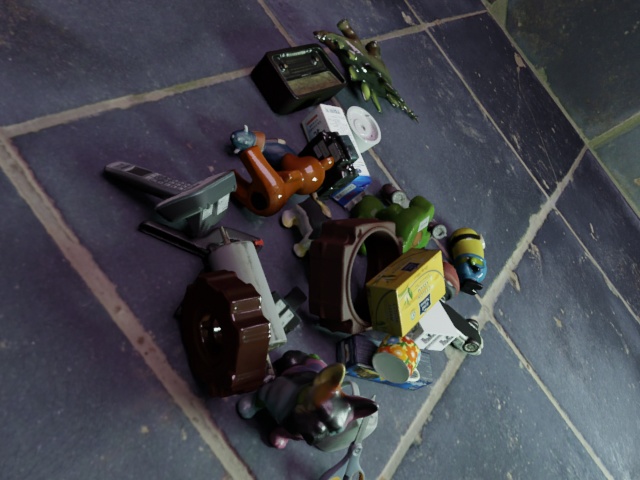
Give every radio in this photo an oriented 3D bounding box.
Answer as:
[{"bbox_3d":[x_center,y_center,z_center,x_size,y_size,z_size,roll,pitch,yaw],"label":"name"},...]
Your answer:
[{"bbox_3d":[-0.046,-0.380,1.258,0.131,0.073,0.229,55,40,0],"label":"radio"}]

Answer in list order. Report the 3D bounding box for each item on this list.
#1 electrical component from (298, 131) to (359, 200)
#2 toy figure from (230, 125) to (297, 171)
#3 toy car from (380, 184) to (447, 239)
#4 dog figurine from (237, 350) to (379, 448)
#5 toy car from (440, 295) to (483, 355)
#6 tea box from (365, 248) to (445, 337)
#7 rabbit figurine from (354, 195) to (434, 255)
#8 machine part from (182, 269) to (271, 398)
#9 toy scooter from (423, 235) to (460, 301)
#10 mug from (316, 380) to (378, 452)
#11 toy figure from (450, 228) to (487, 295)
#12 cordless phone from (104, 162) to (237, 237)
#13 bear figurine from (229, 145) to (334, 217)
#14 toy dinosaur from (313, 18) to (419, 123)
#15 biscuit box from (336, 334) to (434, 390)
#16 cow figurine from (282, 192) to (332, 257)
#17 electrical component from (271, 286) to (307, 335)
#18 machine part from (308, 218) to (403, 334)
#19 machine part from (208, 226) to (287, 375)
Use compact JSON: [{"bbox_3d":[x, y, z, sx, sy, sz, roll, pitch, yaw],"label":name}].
[{"bbox_3d":[0.019,-0.160,1.127,0.058,0.134,0.115,-15,76,-46],"label":"electrical component"},{"bbox_3d":[-0.116,-0.180,1.072,0.154,0.058,0.064,21,73,-36],"label":"toy figure"},{"bbox_3d":[0.224,-0.065,1.298,0.202,0.053,0.089,38,5,-20],"label":"toy car"},{"bbox_3d":[-0.005,0.222,0.789,0.108,0.219,0.191,52,42,-7],"label":"dog figurine"},{"bbox_3d":[0.294,0.186,1.207,0.201,0.056,0.073,38,38,-19],"label":"toy car"},{"bbox_3d":[0.160,0.090,0.983,0.169,0.068,0.098,-35,121,-44],"label":"tea box"},{"bbox_3d":[0.138,-0.031,1.171,0.170,0.121,0.159,30,55,31],"label":"rabbit figurine"},{"bbox_3d":[-0.138,0.131,0.760,0.056,0.179,0.179,-6,68,-40],"label":"machine part"},{"bbox_3d":[0.255,0.050,1.250,0.184,0.075,0.135,38,42,-10],"label":"toy scooter"},{"bbox_3d":[0.045,0.282,0.877,0.080,0.107,0.109,35,47,-22],"label":"mug"},{"bbox_3d":[0.374,0.047,1.353,0.089,0.082,0.180,34,48,-24],"label":"toy figure"},{"bbox_3d":[-0.246,-0.092,0.887,0.184,0.088,0.146,23,25,6],"label":"cordless phone"},{"bbox_3d":[-0.072,-0.128,1.028,0.132,0.120,0.196,49,45,-3],"label":"bear figurine"},{"bbox_3d":[0.135,-0.432,1.419,0.471,0.105,0.198,11,51,-52],"label":"toy dinosaur"},{"bbox_3d":[0.126,0.234,1.017,0.202,0.059,0.063,21,50,-31],"label":"biscuit box"},{"bbox_3d":[0.000,-0.002,1.032,0.068,0.098,0.167,-7,68,-52],"label":"cow figurine"},{"bbox_3d":[-0.073,0.126,0.916,0.075,0.048,0.119,48,42,-7],"label":"electrical component"},{"bbox_3d":[0.073,0.062,0.992,0.201,0.087,0.200,-6,100,-49],"label":"machine part"},{"bbox_3d":[-0.113,0.091,0.827,0.079,0.079,0.243,-7,68,-45],"label":"machine part"}]
